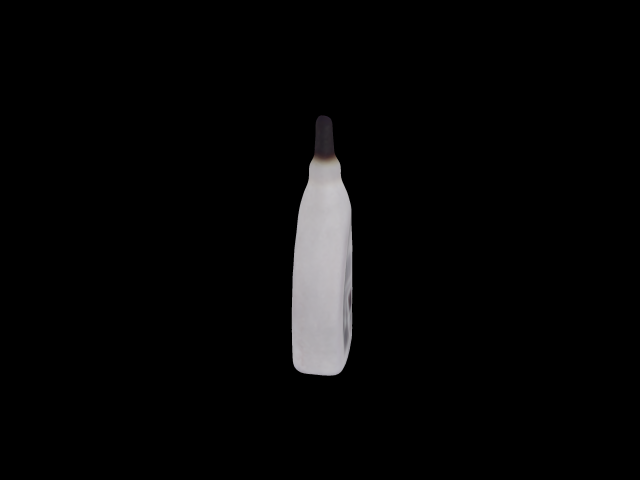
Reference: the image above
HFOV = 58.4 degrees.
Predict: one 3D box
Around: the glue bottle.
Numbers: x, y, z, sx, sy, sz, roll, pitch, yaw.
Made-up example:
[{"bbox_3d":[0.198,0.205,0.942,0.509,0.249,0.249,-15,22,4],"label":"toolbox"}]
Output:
[{"bbox_3d":[0.004,0.001,0.400,0.037,0.173,0.078,3,15,10],"label":"glue bottle"}]
